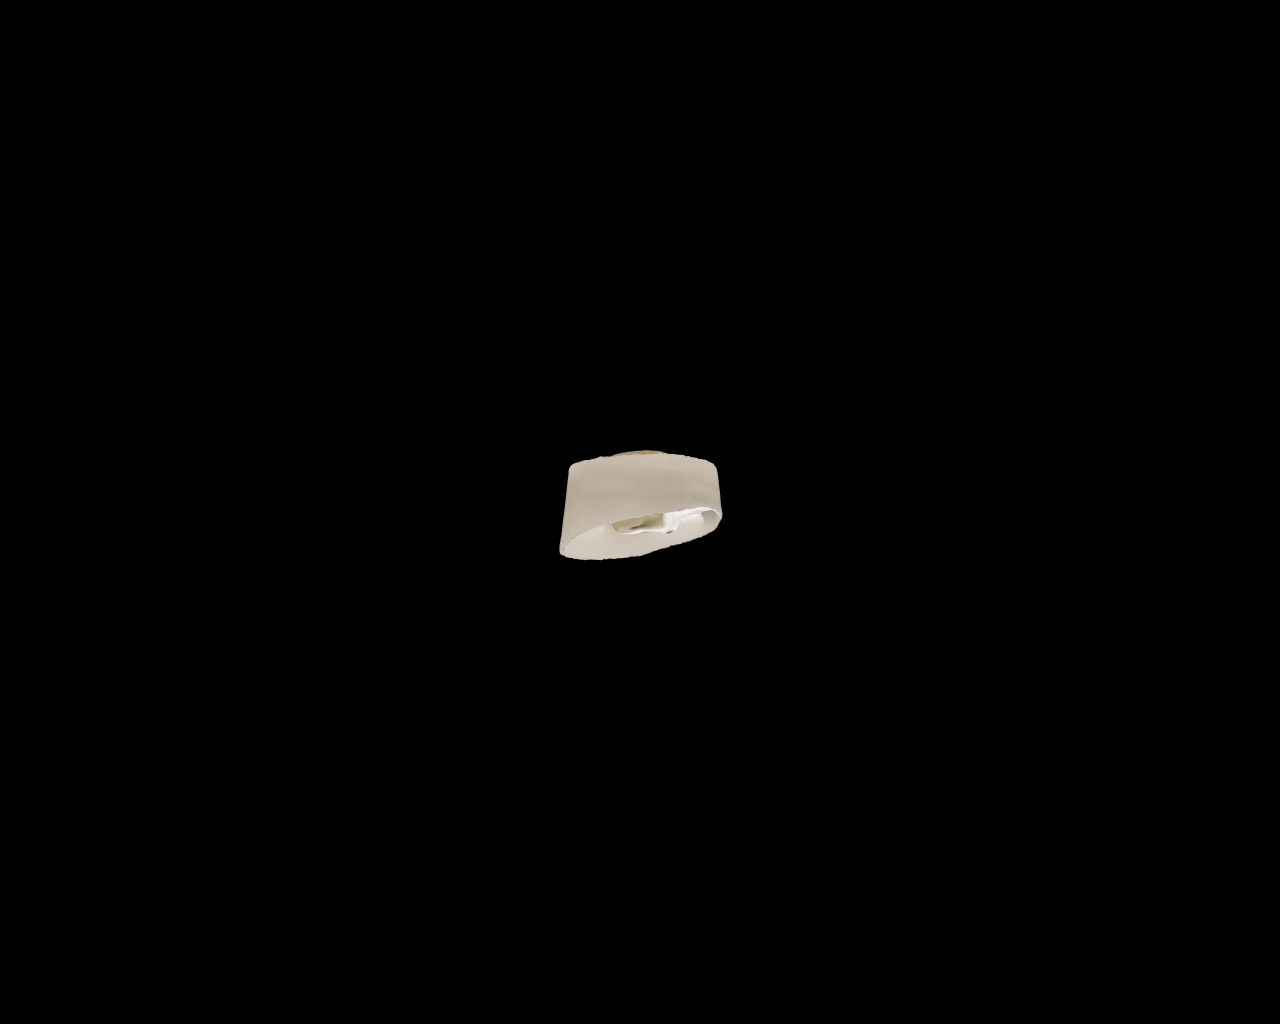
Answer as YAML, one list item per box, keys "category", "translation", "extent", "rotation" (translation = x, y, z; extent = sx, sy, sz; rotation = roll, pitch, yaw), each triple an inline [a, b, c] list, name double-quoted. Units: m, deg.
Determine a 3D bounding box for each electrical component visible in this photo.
- category: "electrical component"
  translation: [0.001, -0.003, 0.650]
  extent: [0.099, 0.064, 0.099]
  rotation: [0, -9, 0]
